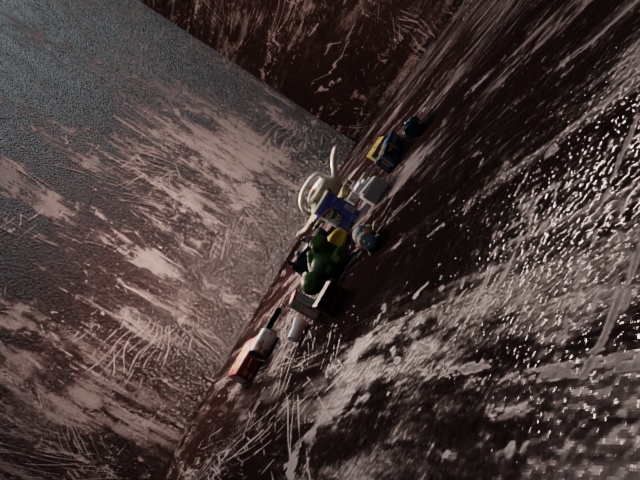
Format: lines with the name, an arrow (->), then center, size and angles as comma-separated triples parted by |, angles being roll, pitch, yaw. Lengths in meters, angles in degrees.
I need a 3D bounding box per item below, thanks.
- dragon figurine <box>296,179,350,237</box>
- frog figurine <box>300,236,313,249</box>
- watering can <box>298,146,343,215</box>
dragon figurine -> 0.007, -0.114, 2.272 | 0.405, 0.122, 0.246 | -48, 4, 19
frog figurine -> -0.027, 0.066, 2.053 | 0.138, 0.123, 0.158 | -152, 58, -77
watering can -> 0.048, -0.252, 2.430 | 0.346, 0.222, 0.105 | -55, 24, 8
